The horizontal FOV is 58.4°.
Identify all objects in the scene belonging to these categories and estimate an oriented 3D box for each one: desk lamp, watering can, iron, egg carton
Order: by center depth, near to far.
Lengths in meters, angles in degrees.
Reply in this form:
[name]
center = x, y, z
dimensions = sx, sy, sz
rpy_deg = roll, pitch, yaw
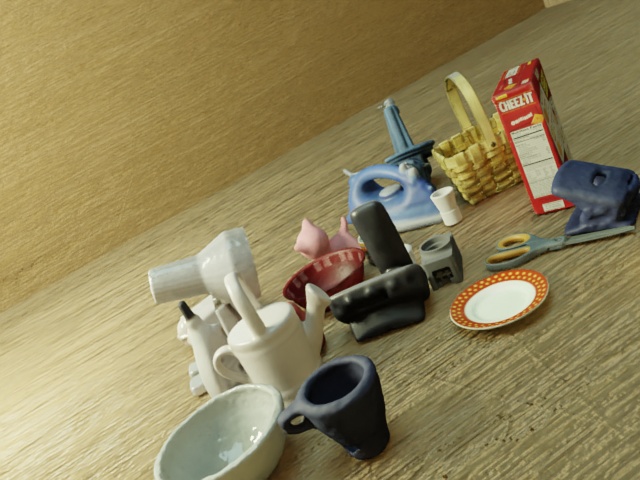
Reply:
[watering can]
center = -0.067, 0.122, 0.776
dimensions = 0.173, 0.194, 0.100
rpy_deg = -35, 19, -21
[desk lamp]
center = -0.168, 0.108, 0.934
dimensions = 0.203, 0.214, 0.117
rpy_deg = -30, 18, -8
[egg carton]
center = -0.199, 0.151, 1.101
dimensions = 0.150, 0.069, 0.107
rpy_deg = -39, 20, -31
[iron]
center = 0.151, -0.099, 1.172
dimensions = 0.119, 0.142, 0.257
rpy_deg = -40, 21, -33

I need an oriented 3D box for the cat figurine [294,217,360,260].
[cat figurine]
center = 0.010, 0.004, 1.127
dimensions = 0.128, 0.118, 0.067
rpy_deg = -31, 18, -12

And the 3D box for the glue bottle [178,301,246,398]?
[glue bottle]
center = -0.159, 0.160, 0.840
dimensions = 0.037, 0.173, 0.078
rpy_deg = -15, 21, 34

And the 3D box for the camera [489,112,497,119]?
[camera]
center = 0.396, -0.230, 1.250
dimensions = 0.137, 0.101, 0.142
rpy_deg = -40, 21, -34

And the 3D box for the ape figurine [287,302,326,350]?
[ape figurine]
center = -0.034, 0.135, 0.862
dimensions = 0.077, 0.092, 0.076
rpy_deg = -9, 25, 45

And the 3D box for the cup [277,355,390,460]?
[cup]
center = 0.023, 0.192, 0.609
dimensions = 0.118, 0.095, 0.091
rpy_deg = -29, 17, -5

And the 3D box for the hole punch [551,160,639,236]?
[hole punch]
center = 0.393, -0.070, 0.811
dimensions = 0.100, 0.091, 0.109
rpy_deg = -11, 24, 42

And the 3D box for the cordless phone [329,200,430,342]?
[cordless phone]
center = 0.067, 0.040, 0.826
dimensions = 0.147, 0.185, 0.094
rpy_deg = -24, 18, 10

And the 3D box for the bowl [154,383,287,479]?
[bowl]
center = -0.102, 0.249, 0.667
dimensions = 0.167, 0.075, 0.167
rpy_deg = -25, 17, 9

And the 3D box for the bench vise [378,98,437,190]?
[bench vise]
center = 0.201, -0.207, 1.272
dimensions = 0.121, 0.220, 0.207
rpy_deg = -27, 17, 3
